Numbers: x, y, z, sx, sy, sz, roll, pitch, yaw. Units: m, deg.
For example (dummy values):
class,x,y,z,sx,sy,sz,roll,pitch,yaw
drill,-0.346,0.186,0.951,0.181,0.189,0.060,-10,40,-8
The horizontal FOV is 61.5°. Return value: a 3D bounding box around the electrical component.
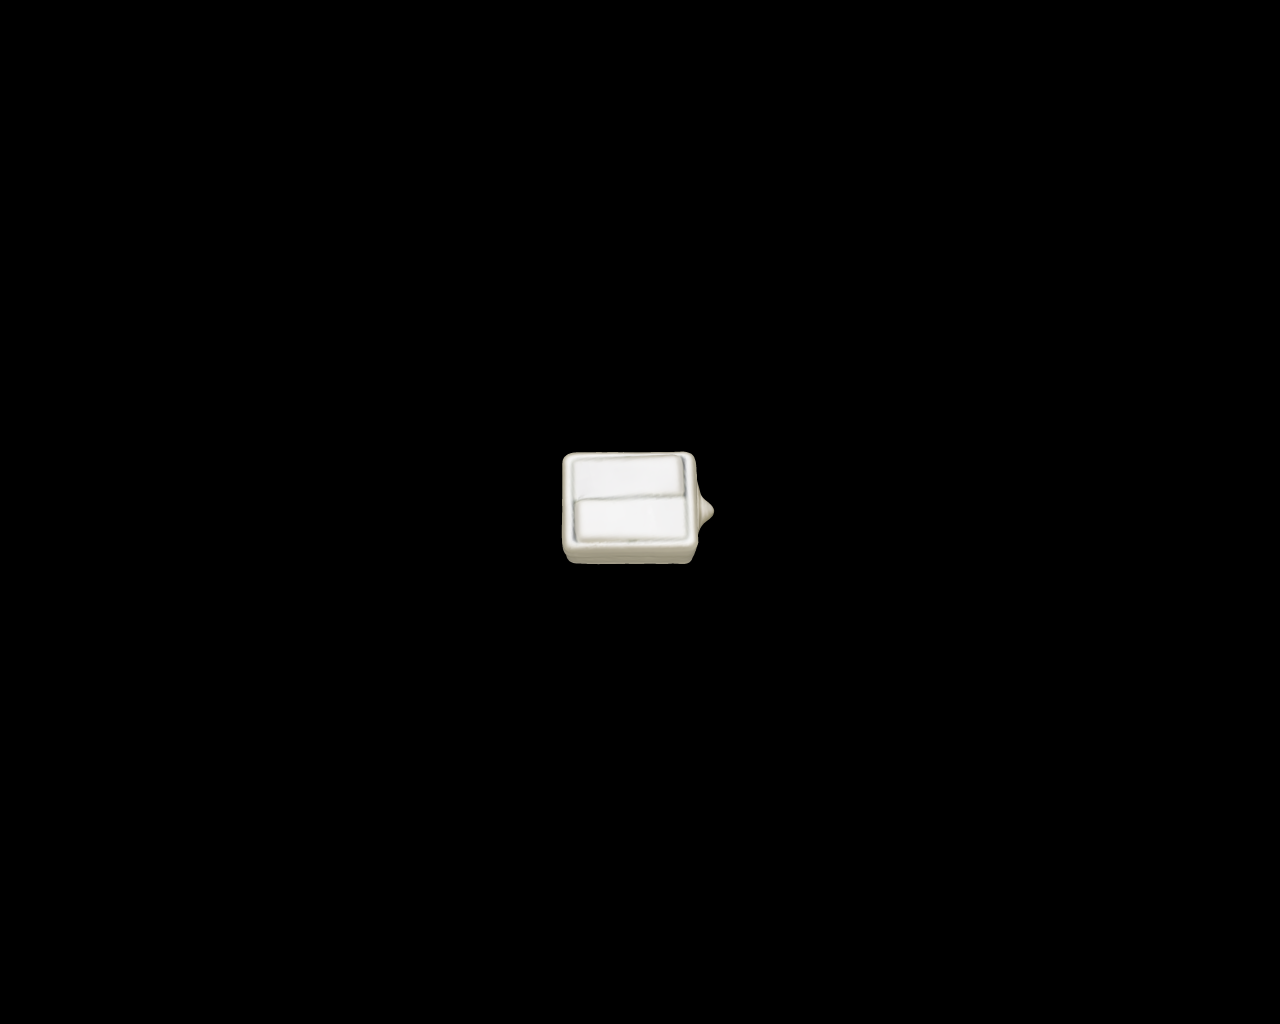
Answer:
class,x,y,z,sx,sy,sz,roll,pitch,yaw
electrical component,0.001,-0.003,0.650,0.096,0.062,0.061,0,-13,0
